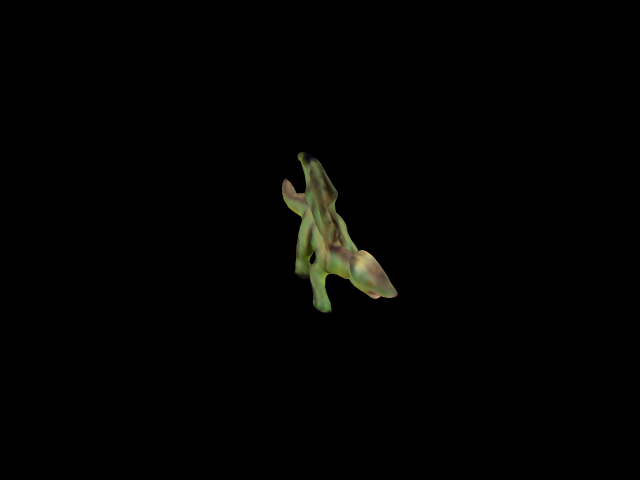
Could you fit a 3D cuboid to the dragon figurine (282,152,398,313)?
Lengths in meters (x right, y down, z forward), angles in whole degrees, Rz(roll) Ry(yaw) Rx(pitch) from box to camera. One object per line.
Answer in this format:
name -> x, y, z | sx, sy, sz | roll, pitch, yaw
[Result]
dragon figurine -> 0.003, -0.043, 0.850 | 0.123, 0.418, 0.237 | -20, -39, -16
